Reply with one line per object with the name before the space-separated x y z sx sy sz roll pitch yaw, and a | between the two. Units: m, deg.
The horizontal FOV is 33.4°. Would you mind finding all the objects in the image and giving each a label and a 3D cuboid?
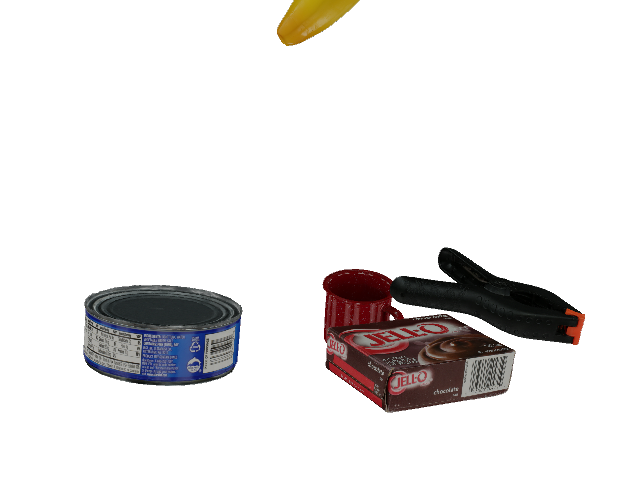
banana | 0.027 -0.217 0.771 0.070 0.197 0.037 -8 -40 39
mug | 0.056 0.096 1.342 0.117 0.081 0.093 20 29 32
clamp | 0.160 0.050 0.983 0.172 0.039 0.120 18 30 16
pudding box | 0.073 0.089 0.796 0.113 0.039 0.090 -2 17 -29
tuna can | -0.087 0.051 0.587 0.086 0.034 0.086 5 11 -1
